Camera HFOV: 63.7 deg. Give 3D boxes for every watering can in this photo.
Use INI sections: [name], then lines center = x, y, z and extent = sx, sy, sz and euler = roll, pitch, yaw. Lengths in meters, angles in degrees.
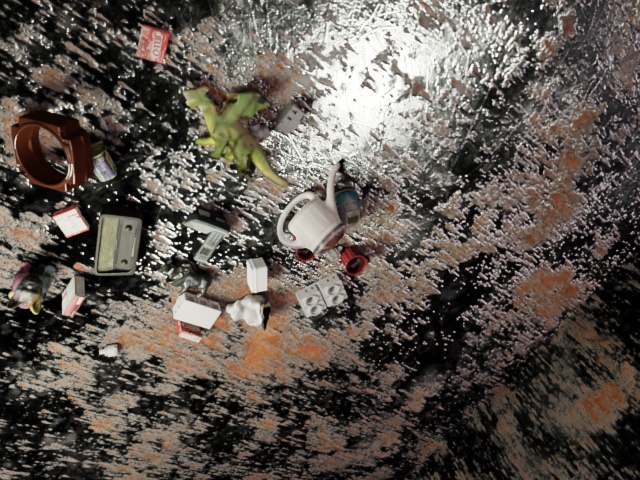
[watering can]
center = 0.006, -0.092, 1.823
extent = 0.347, 0.226, 0.104
euler = -46, 169, 5

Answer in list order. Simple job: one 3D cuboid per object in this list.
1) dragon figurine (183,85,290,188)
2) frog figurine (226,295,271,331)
[dragon figurine]
center = -0.237, -0.343, 1.591
extent = 0.408, 0.124, 0.241
euler = 23, 100, -17
[frog figurine]
center = -0.277, 0.272, 1.990
extent = 0.159, 0.125, 0.134
euler = 6, 135, 17
